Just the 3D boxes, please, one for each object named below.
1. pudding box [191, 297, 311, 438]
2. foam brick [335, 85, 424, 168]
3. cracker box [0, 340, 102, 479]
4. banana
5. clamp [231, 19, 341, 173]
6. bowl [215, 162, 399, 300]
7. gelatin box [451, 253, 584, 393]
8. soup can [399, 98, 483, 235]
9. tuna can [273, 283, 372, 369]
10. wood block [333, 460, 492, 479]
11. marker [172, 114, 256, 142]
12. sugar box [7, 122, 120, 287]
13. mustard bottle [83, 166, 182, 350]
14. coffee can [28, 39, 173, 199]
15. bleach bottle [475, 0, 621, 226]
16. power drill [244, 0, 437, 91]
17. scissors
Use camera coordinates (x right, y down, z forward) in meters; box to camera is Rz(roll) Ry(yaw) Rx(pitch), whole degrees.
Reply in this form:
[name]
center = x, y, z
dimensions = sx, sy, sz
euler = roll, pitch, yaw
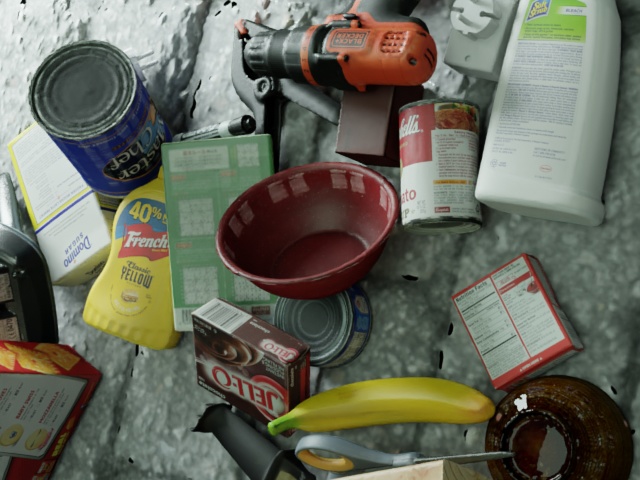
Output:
[pudding box]
center = -0.061, 0.112, 0.948
dimensions = 0.114, 0.039, 0.090
euler = 27, 134, 31
[foam brick]
center = 0.052, -0.107, 0.934
dimensions = 0.053, 0.051, 0.078
euler = 8, 87, 34
[cracker box]
center = -0.336, 0.180, 1.035
dimensions = 0.072, 0.213, 0.164
euler = 34, 100, 31
[banana]
center = 0.057, 0.141, 0.885
dimensions = 0.198, 0.069, 0.037
euler = -12, 109, 26
[clamp]
center = -0.033, -0.141, 0.999
dimensions = 0.120, 0.039, 0.171
euler = -25, 73, 28
[bowl]
center = -0.006, 0.001, 0.924
dimensions = 0.162, 0.055, 0.162
euler = -10, 39, 8
[gelatin box]
center = 0.157, 0.066, 0.852
dimensions = 0.073, 0.030, 0.089
euler = -35, 61, 23
[soup can]
center = 0.100, -0.059, 0.886
dimensions = 0.069, 0.068, 0.102
euler = -6, 79, 31
[tuna can]
center = 0.001, 0.071, 0.948
dimensions = 0.086, 0.033, 0.086
euler = -6, 79, 31
[wood block]
center = 0.037, 0.236, 0.814
dimensions = 0.207, 0.090, 0.091
euler = -21, 53, 38
[marker]
center = -0.102, -0.102, 1.029
dimensions = 0.121, 0.020, 0.020
euler = -8, 77, 49
[sugar box]
center = -0.264, -0.047, 1.127
dimensions = 0.093, 0.048, 0.176
euler = -32, 71, 25
[mustard bottle]
center = -0.158, 0.005, 1.042
dimensions = 0.096, 0.058, 0.191
euler = 19, 91, 17
[coffee can]
center = -0.206, -0.113, 1.026
dimensions = 0.103, 0.140, 0.103
euler = -2, 70, 6
[bleach bottle]
center = 0.197, -0.143, 0.844
dimensions = 0.103, 0.068, 0.251
euler = 11, 86, 32
[power drill]
center = 0.036, -0.215, 0.926
dimensions = 0.185, 0.057, 0.187
euler = 9, 69, 32
[scissors]
center = 0.054, 0.170, 0.844
dimensions = 0.202, 0.096, 0.016
euler = -36, 27, 51
